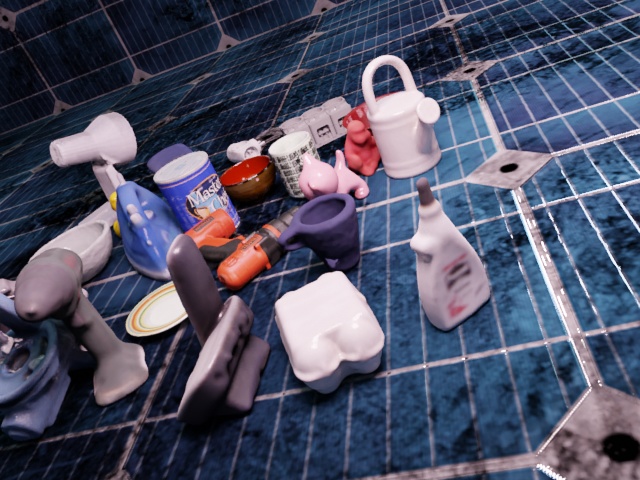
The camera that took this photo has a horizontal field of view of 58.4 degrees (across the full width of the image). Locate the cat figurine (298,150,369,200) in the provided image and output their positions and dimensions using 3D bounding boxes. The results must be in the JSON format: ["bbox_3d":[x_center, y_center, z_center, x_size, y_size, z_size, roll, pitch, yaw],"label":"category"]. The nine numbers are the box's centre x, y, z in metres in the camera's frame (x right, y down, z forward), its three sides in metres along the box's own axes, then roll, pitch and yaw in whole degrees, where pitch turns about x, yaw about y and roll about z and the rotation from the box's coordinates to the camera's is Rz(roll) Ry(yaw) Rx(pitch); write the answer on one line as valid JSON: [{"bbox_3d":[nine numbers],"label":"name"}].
[{"bbox_3d":[0.013,-0.095,0.920,0.067,0.118,0.128,1,37,37],"label":"cat figurine"}]

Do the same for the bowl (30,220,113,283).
[{"bbox_3d":[-0.463,0.037,1.096,0.167,0.075,0.167,-18,29,11],"label":"bowl"}]

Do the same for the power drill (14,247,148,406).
[{"bbox_3d":[-0.304,0.105,0.726,0.076,0.209,0.229,-30,29,-11],"label":"power drill"}]

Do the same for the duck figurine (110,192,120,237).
[{"bbox_3d":[-0.413,-0.062,1.213,0.077,0.086,0.104,-19,29,9],"label":"duck figurine"}]

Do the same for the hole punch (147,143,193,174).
[{"bbox_3d":[-0.322,-0.164,1.311,0.109,0.091,0.100,-39,32,-26],"label":"hole punch"}]

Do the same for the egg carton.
[{"bbox_3d":[0.009,0.100,0.647,0.107,0.069,0.150,-26,29,-5],"label":"egg carton"}]

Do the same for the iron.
[{"bbox_3d":[-0.322,-0.033,1.040,0.119,0.142,0.257,-30,29,-11],"label":"iron"}]

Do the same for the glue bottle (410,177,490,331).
[{"bbox_3d":[0.128,0.010,0.601,0.078,0.173,0.037,-36,31,-20],"label":"glue bottle"}]

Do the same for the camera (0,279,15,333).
[{"bbox_3d":[-0.533,0.132,0.962,0.143,0.101,0.136,-37,31,-22],"label":"camera"}]

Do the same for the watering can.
[{"bbox_3d":[0.133,-0.208,0.940,0.172,0.194,0.101,6,41,42],"label":"watering can"}]

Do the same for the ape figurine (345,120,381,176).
[{"bbox_3d":[0.073,-0.170,1.028,0.078,0.092,0.076,-30,29,-11],"label":"ape figurine"}]

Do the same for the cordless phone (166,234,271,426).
[{"bbox_3d":[-0.138,0.098,0.639,0.094,0.185,0.147,-16,30,14],"label":"cordless phone"}]

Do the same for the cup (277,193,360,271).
[{"bbox_3d":[0.007,0.003,0.785,0.118,0.095,0.091,-30,29,-11],"label":"cup"}]

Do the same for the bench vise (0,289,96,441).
[{"bbox_3d":[-0.394,0.121,0.753,0.121,0.220,0.207,-21,29,6],"label":"bench vise"}]

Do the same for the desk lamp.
[{"bbox_3d":[-0.497,-0.160,1.305,0.117,0.214,0.203,3,38,39],"label":"desk lamp"}]
